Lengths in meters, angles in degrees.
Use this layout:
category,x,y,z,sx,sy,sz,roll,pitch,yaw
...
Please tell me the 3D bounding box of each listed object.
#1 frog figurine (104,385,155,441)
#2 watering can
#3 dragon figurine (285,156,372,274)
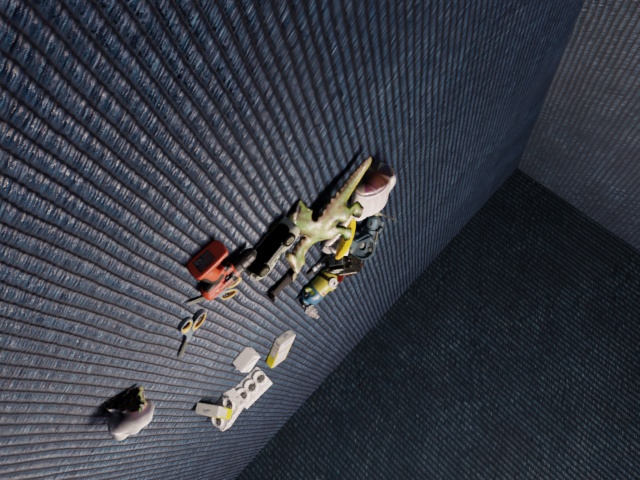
category,x,y,z,sx,sy,sz,roll,pitch,yaw
frog figurine,-0.533,0.506,1.449,0.140,0.123,0.156,-53,159,-56
watering can,0.143,-0.129,1.730,0.352,0.105,0.219,-42,158,-21
dragon figurine,0.005,-0.079,1.564,0.244,0.124,0.404,-6,124,-50
